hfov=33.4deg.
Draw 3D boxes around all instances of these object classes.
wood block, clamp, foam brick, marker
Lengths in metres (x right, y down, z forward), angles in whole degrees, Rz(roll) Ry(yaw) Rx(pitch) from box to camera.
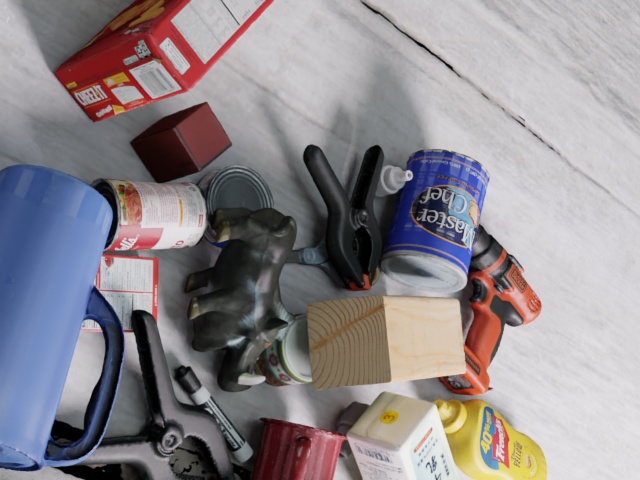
[{"bbox_3d":[0.076,0.108,1.151,0.205,0.091,0.090,8,75,-61],"label":"wood block"},{"bbox_3d":[0.028,-0.030,1.188,0.120,0.039,0.171,6,78,-38],"label":"clamp"},{"bbox_3d":[-0.137,-0.095,1.054,0.051,0.078,0.053,-46,114,-37],"label":"foam brick"},{"bbox_3d":[-0.107,0.174,1.074,0.020,0.020,0.121,-47,113,-35],"label":"marker"},{"bbox_3d":[-0.149,0.176,1.015,0.209,0.036,0.164,39,72,-33],"label":"clamp"}]

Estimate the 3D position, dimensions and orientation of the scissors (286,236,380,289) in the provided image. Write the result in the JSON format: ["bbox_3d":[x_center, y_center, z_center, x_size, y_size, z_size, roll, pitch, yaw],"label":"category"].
[{"bbox_3d":[-0.008,0.001,1.190,0.201,0.016,0.096,20,69,-37],"label":"scissors"}]

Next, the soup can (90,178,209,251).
[{"bbox_3d":[-0.167,-0.024,1.023,0.102,0.069,0.068,-1,84,-41],"label":"soup can"}]

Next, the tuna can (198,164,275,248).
[{"bbox_3d":[-0.091,-0.034,1.112,0.085,0.034,0.086,8,78,-40],"label":"tuna can"}]

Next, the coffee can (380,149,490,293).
[{"bbox_3d":[0.136,-0.022,1.259,0.102,0.103,0.140,31,64,-33],"label":"coffee can"}]

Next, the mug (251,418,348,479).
[{"bbox_3d":[-0.024,0.229,1.079,0.093,0.117,0.081,14,77,-5],"label":"mug"}]

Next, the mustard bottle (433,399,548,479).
[{"bbox_3d":[0.201,0.249,1.298,0.191,0.058,0.096,41,46,-27],"label":"mustard bottle"}]

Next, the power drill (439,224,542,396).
[{"bbox_3d":[0.189,0.082,1.318,0.184,0.057,0.187,48,57,-21],"label":"power drill"}]

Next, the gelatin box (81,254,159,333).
[{"bbox_3d":[-0.197,0.051,1.010,0.089,0.030,0.073,6,81,-40],"label":"gelatin box"}]

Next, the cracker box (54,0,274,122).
[{"bbox_3d":[-0.131,-0.215,1.020,0.072,0.164,0.213,52,54,-24],"label":"cracker box"}]

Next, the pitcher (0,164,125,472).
[{"bbox_3d":[-0.250,0.067,0.897,0.149,0.145,0.242,47,51,-49],"label":"pitcher"}]
